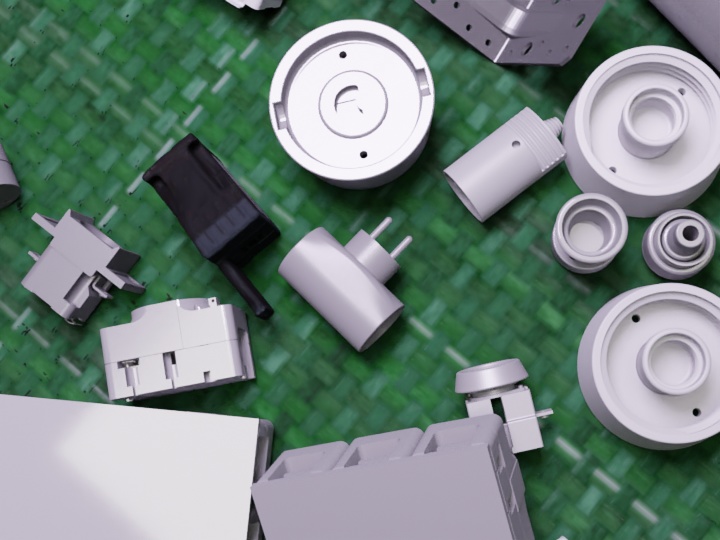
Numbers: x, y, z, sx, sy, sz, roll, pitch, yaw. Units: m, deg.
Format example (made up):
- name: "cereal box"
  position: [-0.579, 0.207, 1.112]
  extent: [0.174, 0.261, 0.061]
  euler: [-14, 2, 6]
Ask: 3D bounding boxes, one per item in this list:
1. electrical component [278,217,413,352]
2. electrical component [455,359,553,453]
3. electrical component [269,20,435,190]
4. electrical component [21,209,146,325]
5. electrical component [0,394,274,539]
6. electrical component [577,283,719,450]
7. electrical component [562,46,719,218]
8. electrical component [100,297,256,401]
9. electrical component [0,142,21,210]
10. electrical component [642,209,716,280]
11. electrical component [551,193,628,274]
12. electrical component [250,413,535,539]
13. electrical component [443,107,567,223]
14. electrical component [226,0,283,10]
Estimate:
- name: "electrical component"
  position: [0.000, 0.000, 0.715]
  extent: [0.077, 0.043, 0.079]
  euler: [44, 88, 10]
- name: "electrical component"
  position: [0.089, 0.088, 0.692]
  extent: [0.066, 0.048, 0.055]
  euler: [-13, 88, 4]
- name: "electrical component"
  position: [-0.002, -0.106, 0.722]
  extent: [0.108, 0.060, 0.108]
  euler: [-1, 81, 7]
- name: "electrical component"
  position: [-0.193, -0.001, 0.738]
  extent: [0.081, 0.042, 0.063]
  euler: [36, 91, 11]
- name: "electrical component"
  position: [-0.156, 0.142, 0.703]
  extent: [0.186, 0.060, 0.105]
  euler: [4, 82, 7]
- name: "electrical component"
  position: [0.194, 0.059, 0.676]
  extent: [0.108, 0.060, 0.108]
  euler: [-1, 82, 6]
- name: "electrical component"
  position: [0.188, -0.093, 0.699]
  extent: [0.108, 0.060, 0.108]
  euler: [-1, 82, 6]
- name: "electrical component"
  position: [-0.121, 0.052, 0.717]
  extent: [0.089, 0.050, 0.055]
  euler: [-11, 81, 5]
- name: "electrical component"
  position: [-0.301, -0.030, 0.749]
  extent: [0.138, 0.052, 0.073]
  euler: [-26, 80, 2]
- name: "electrical component"
  position: [0.205, -0.018, 0.685]
  extent: [0.043, 0.062, 0.043]
  euler: [-1, 81, 6]
- name: "electrical component"
  position: [0.147, -0.022, 0.695]
  extent: [0.045, 0.055, 0.045]
  euler: [-1, 82, 6]
- name: "electrical component"
  position: [0.022, 0.149, 0.660]
  extent: [0.150, 0.062, 0.089]
  euler: [-13, 99, 18]
- name: "electrical component"
  position: [0.100, -0.073, 0.714]
  extent: [0.081, 0.043, 0.043]
  euler: [-38, 79, 0]
- name: "electrical component"
  position: [-0.101, -0.235, 0.747]
  extent: [0.121, 0.079, 0.063]
  euler: [33, 116, 10]
